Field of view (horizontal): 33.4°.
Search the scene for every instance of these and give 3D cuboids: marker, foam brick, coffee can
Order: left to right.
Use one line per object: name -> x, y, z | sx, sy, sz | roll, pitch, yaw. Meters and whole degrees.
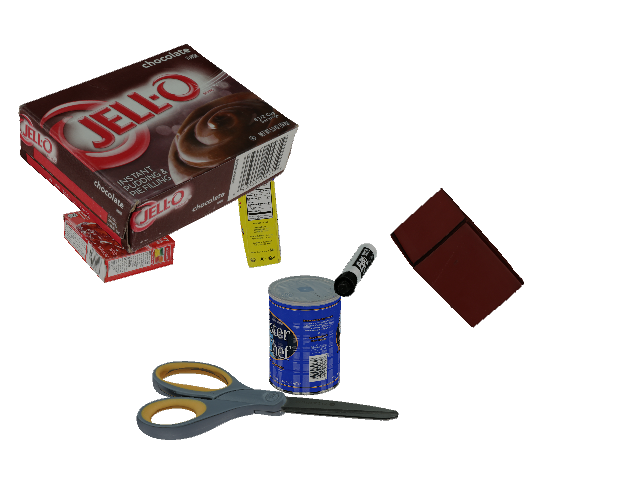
coffee can -> -0.022, 0.132, 1.500 | 0.103, 0.140, 0.103 | 0, 18, 0
marker -> 0.032, 0.026, 0.966 | 0.020, 0.020, 0.121 | 0, 14, 13
foam brick -> 0.098, 0.013, 0.766 | 0.078, 0.051, 0.053 | 44, 9, -31

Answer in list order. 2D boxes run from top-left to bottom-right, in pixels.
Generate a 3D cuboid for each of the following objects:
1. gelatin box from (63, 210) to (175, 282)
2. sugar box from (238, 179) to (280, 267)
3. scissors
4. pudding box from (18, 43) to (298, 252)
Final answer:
gelatin box -> -0.191, -0.002, 1.006 | 0.073, 0.030, 0.089 | -15, 39, -34
sugar box -> -0.079, -0.066, 1.293 | 0.048, 0.176, 0.093 | -9, 25, -6
scissors -> -0.052, 0.132, 0.803 | 0.202, 0.016, 0.096 | 11, 33, 28
pudding box -> -0.083, -0.051, 0.548 | 0.090, 0.039, 0.113 | 39, 45, 24
